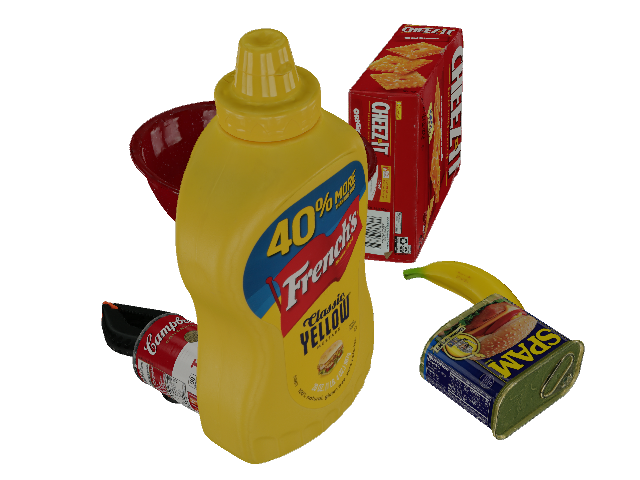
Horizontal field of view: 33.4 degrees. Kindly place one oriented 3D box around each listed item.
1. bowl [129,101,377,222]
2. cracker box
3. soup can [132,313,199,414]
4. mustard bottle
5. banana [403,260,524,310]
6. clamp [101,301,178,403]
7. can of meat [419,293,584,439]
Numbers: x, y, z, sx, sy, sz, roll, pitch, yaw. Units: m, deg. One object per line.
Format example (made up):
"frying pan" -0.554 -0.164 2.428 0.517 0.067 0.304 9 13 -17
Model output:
"bowl" -0.045 -0.037 0.708 0.162 0.055 0.162 4 30 -3
"cracker box" 0.086 -0.098 1.016 0.072 0.164 0.213 7 28 16
"soup can" -0.105 0.111 0.921 0.102 0.068 0.068 20 13 39
"mustard bottle" -0.017 0.000 0.452 0.058 0.192 0.096 26 47 32
"banana" 0.169 0.068 1.118 0.069 0.037 0.198 -36 39 -13
"clamp" -0.164 0.111 1.119 0.210 0.036 0.164 17 19 29
"can of meat" 0.141 0.095 0.837 0.101 0.057 0.084 -27 45 -32
